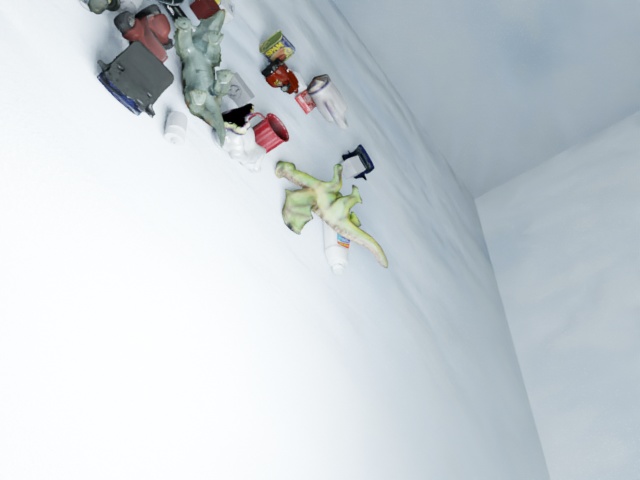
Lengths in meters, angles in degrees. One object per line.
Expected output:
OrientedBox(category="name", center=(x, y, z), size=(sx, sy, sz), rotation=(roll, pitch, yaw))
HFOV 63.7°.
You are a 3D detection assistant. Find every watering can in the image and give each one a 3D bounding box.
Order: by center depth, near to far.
OrientedBox(category="watering can", center=(0.038, -0.545, 2.017), size=(0.221, 0.103, 0.354), rotation=(53, 14, -23))

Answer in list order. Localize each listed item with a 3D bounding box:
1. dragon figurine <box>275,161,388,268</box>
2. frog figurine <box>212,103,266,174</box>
OrientedBox(category="dragon figurine", center=(0.004, -0.070, 1.400), size=(0.245, 0.119, 0.416), rotation=(-17, 65, -31))
OrientedBox(category="frog figurine", center=(-0.199, -0.240, 1.278), size=(0.155, 0.123, 0.140), rotation=(86, -11, -47))
